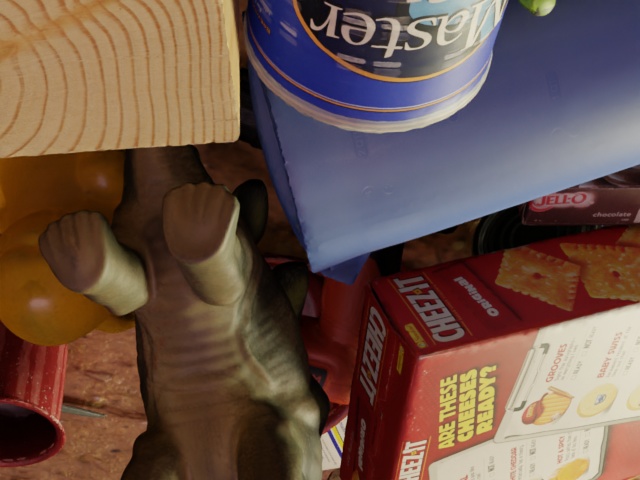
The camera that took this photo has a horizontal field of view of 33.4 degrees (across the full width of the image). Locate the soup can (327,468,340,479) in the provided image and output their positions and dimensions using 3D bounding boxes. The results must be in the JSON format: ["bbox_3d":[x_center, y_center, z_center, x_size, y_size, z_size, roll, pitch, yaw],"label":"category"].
[{"bbox_3d":[0.064,0.214,0.930,0.102,0.068,0.068,-31,132,29],"label":"soup can"}]

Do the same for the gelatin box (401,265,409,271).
[{"bbox_3d":[0.054,0.063,0.785,0.073,0.030,0.089,31,129,-31],"label":"gelatin box"}]

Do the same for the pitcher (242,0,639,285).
[{"bbox_3d":[0.086,-0.086,0.523,0.243,0.145,0.149,-16,158,-2],"label":"pitcher"}]

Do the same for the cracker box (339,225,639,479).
[{"bbox_3d":[0.124,0.080,0.618,0.213,0.072,0.164,-11,131,-20],"label":"cracker box"}]

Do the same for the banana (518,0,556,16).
[{"bbox_3d":[0.085,-0.191,0.438,0.037,0.070,0.198,-3,100,-32],"label":"banana"}]

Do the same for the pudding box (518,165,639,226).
[{"bbox_3d":[0.165,-0.052,0.615,0.113,0.090,0.039,1,141,-6],"label":"pudding box"}]

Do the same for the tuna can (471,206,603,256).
[{"bbox_3d":[0.141,0.005,0.682,0.086,0.086,0.033,-20,135,18],"label":"tuna can"}]

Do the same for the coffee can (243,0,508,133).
[{"bbox_3d":[0.026,-0.122,0.382,0.102,0.103,0.140,1,146,-6],"label":"coffee can"}]

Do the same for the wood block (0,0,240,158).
[{"bbox_3d":[-0.079,-0.138,0.410,0.091,0.206,0.090,-3,139,0],"label":"wood block"}]

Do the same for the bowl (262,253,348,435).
[{"bbox_3d":[-0.044,0.069,0.744,0.162,0.055,0.162,-3,118,-6],"label":"bowl"}]

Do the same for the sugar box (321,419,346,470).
[{"bbox_3d":[0.035,0.142,0.864,0.176,0.048,0.093,-9,139,11],"label":"sugar box"}]

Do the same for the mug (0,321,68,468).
[{"bbox_3d":[-0.233,0.100,0.766,0.093,0.081,0.117,-21,136,19],"label":"mug"}]

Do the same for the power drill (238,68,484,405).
[{"bbox_3d":[-0.004,0.001,0.648,0.184,0.057,0.188,18,115,-11],"label":"power drill"}]

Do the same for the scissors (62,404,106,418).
[{"bbox_3d":[-0.281,0.129,0.847,0.201,0.016,0.096,27,132,-30],"label":"scissors"}]
